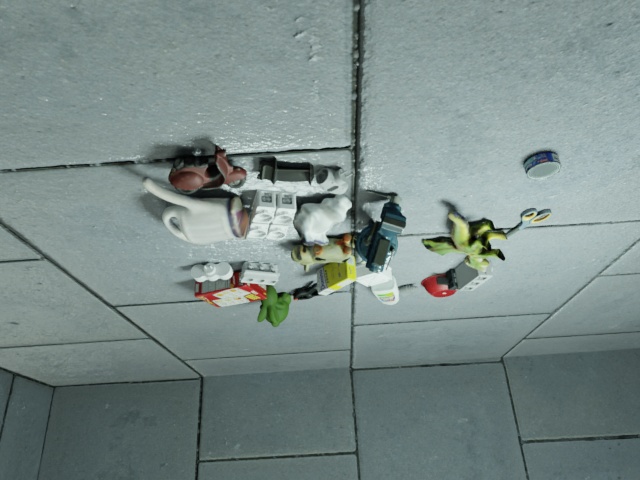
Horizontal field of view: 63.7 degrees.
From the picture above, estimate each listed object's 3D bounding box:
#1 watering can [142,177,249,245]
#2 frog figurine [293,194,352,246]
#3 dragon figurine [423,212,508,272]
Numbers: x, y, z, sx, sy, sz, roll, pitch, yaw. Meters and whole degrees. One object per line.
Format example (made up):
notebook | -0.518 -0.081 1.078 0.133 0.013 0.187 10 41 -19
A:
watering can | -0.310 -0.070 1.347 0.224 0.106 0.341 -6 154 4
frog figurine | 0.004 -0.072 1.421 0.136 0.125 0.157 17 111 -38
dragon figurine | 0.438 0.011 1.633 0.406 0.124 0.240 28 149 -35
